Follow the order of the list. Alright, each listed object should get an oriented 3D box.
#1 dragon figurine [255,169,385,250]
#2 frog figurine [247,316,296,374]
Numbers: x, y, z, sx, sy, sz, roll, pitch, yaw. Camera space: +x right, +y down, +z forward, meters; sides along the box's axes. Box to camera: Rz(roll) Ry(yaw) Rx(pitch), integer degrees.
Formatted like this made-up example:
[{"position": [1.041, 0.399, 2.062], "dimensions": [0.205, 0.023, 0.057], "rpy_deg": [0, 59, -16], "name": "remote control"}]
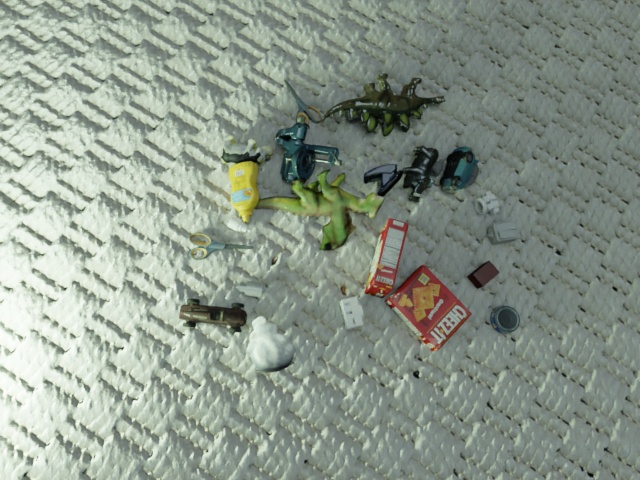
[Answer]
[{"position": [0.005, -0.083, 1.650], "dimensions": [0.409, 0.121, 0.244], "rpy_deg": [-21, 82, 5], "name": "dragon figurine"}, {"position": [-0.147, 0.301, 1.503], "dimensions": [0.137, 0.122, 0.160], "rpy_deg": [-13, 87, 10], "name": "frog figurine"}]
